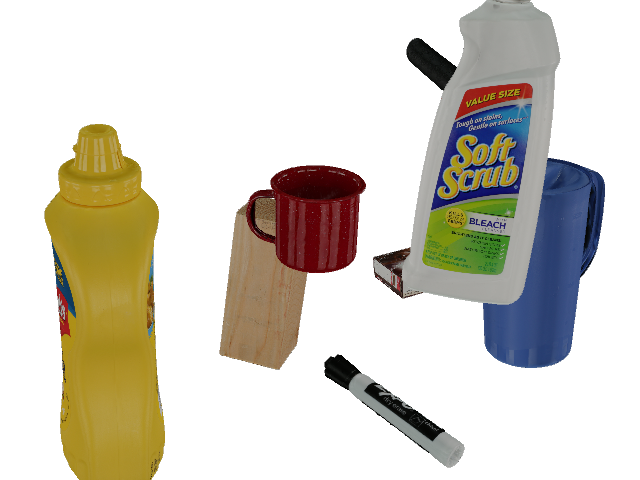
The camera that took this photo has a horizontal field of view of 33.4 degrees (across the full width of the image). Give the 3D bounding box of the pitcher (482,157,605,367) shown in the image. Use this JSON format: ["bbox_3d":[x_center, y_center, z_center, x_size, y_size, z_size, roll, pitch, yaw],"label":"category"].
[{"bbox_3d":[0.265,0.025,1.302,0.149,0.243,0.145,3,24,14],"label":"pitcher"}]

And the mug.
[{"bbox_3d":[-0.016,-0.021,1.053,0.117,0.081,0.093,3,25,3],"label":"mug"}]

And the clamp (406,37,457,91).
[{"bbox_3d":[0.143,-0.141,1.025,0.120,0.039,0.171,2,44,2],"label":"clamp"}]

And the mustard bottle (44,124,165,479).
[{"bbox_3d":[-0.114,0.031,0.567,0.058,0.192,0.096,-3,27,-12],"label":"mustard bottle"}]

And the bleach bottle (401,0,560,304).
[{"bbox_3d":[0.124,-0.079,0.820,0.103,0.251,0.068,10,23,15],"label":"bleach bottle"}]

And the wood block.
[{"bbox_3d":[-0.072,0.055,1.444,0.090,0.206,0.090,13,21,11],"label":"wood block"}]

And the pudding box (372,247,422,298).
[{"bbox_3d":[0.148,0.042,1.587,0.113,0.039,0.090,-16,25,-20],"label":"pudding box"}]

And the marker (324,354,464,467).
[{"bbox_3d":[0.047,0.115,0.736,0.121,0.020,0.020,33,20,34],"label":"marker"}]
